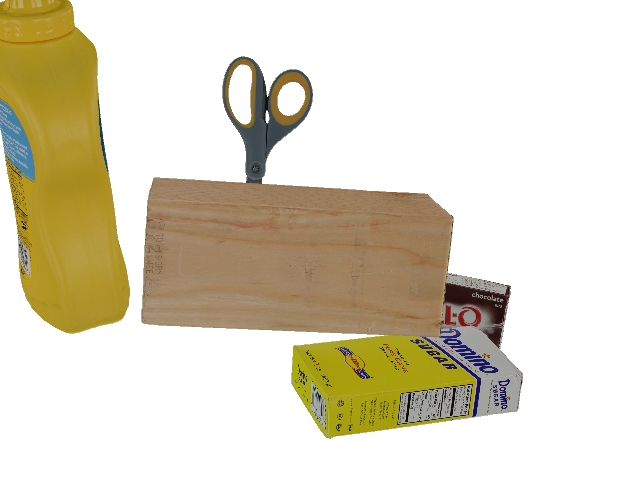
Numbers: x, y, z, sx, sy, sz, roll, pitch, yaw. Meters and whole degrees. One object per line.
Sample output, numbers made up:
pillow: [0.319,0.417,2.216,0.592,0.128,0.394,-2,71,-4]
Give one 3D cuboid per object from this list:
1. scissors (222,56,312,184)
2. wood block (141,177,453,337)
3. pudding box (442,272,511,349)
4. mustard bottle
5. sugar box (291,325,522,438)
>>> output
scissors: [-0.045,-0.079,1.032,0.096,0.202,0.016,-10,3,-5]
wood block: [-0.020,0.011,0.762,0.206,0.090,0.091,3,12,-7]
pudding box: [0.138,0.082,1.127,0.113,0.090,0.039,10,22,10]
mustard bottle: [-0.144,-0.052,0.573,0.058,0.192,0.096,-14,32,-20]
sugar box: [0.072,0.117,0.911,0.176,0.048,0.093,-7,26,-18]
